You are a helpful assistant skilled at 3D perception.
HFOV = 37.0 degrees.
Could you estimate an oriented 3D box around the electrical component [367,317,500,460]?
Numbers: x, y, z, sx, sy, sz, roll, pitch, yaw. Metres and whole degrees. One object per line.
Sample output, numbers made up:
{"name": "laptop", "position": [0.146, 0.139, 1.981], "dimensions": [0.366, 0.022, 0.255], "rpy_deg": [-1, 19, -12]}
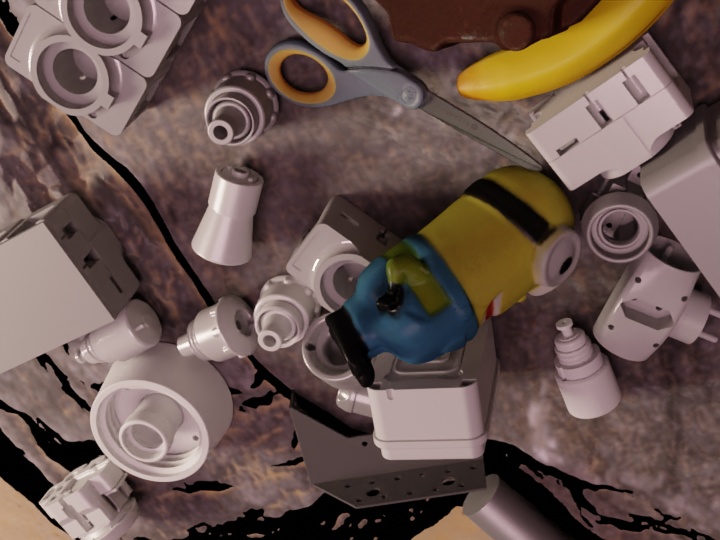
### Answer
{"name": "electrical component", "position": [0.054, 0.079, 0.756], "dimensions": [0.078, 0.113, 0.057], "rpy_deg": [-4, 114, 15]}

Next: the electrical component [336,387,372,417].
{"name": "electrical component", "position": [0.014, 0.096, 0.820], "dimensions": [0.061, 0.035, 0.035], "rpy_deg": [15, 120, 3]}

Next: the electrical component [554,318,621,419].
{"name": "electrical component", "position": [0.158, 0.070, 0.768], "dimensions": [0.040, 0.040, 0.078], "rpy_deg": [-16, 113, 21]}

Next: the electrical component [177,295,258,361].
{"name": "electrical component", "position": [-0.111, 0.049, 0.818], "dimensions": [0.062, 0.048, 0.048], "rpy_deg": [-22, 111, 29]}

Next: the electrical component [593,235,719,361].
{"name": "electrical component", "position": [0.211, 0.026, 0.731], "dimensions": [0.079, 0.043, 0.077], "rpy_deg": [22, 121, 0]}

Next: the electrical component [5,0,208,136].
{"name": "electrical component", "position": [-0.155, -0.174, 0.695], "dimensions": [0.089, 0.061, 0.150], "rpy_deg": [34, 120, -7]}

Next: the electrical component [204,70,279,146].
{"name": "electrical component", "position": [-0.084, -0.103, 0.717], "dimensions": [0.048, 0.062, 0.048], "rpy_deg": [6, 119, 10]}

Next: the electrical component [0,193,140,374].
{"name": "electrical component", "position": [-0.256, 0.015, 0.821], "dimensions": [0.150, 0.061, 0.089], "rpy_deg": [-24, 111, 23]}

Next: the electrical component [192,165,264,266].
{"name": "electrical component", "position": [-0.092, -0.042, 0.765], "dimensions": [0.044, 0.044, 0.065], "rpy_deg": [19, 116, 3]}

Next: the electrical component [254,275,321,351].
{"name": "electrical component", "position": [-0.057, 0.036, 0.787], "dimensions": [0.048, 0.062, 0.048], "rpy_deg": [6, 119, 11]}

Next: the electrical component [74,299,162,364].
{"name": "electrical component", "position": [-0.191, 0.053, 0.839], "dimensions": [0.078, 0.040, 0.040], "rpy_deg": [-27, 109, 25]}

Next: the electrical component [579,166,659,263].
{"name": "electrical component", "position": [0.169, -0.035, 0.699], "dimensions": [0.048, 0.055, 0.066], "rpy_deg": [24, 121, -1]}

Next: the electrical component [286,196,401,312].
{"name": "electrical component", "position": [0.000, 0.000, 0.758], "dimensions": [0.089, 0.055, 0.050], "rpy_deg": [35, 120, -7]}

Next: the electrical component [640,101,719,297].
{"name": "electrical component", "position": [0.230, -0.040, 0.670], "dimensions": [0.057, 0.078, 0.113], "rpy_deg": [-31, 107, 29]}

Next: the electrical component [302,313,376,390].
{"name": "electrical component", "position": [-0.013, 0.058, 0.784], "dimensions": [0.055, 0.047, 0.055], "rpy_deg": [-2, 80, 11]}

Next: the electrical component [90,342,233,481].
{"name": "electrical component", "position": [-0.162, 0.119, 0.857], "dimensions": [0.108, 0.060, 0.108], "rpy_deg": [6, 119, 10]}

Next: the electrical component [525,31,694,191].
{"name": "electrical component", "position": [0.158, -0.096, 0.672], "dimensions": [0.089, 0.050, 0.055], "rpy_deg": [-34, 106, 27]}

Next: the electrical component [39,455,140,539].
{"name": "electrical component", "position": [-0.226, 0.201, 0.919], "dimensions": [0.078, 0.058, 0.057], "rpy_deg": [-28, 106, 25]}
